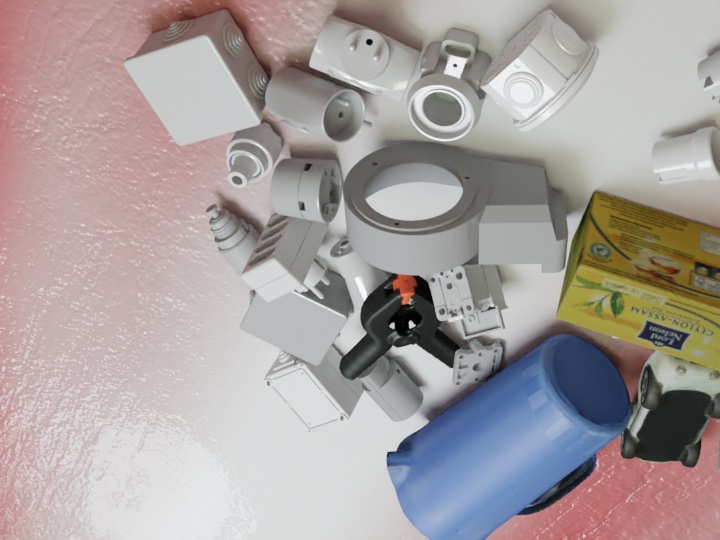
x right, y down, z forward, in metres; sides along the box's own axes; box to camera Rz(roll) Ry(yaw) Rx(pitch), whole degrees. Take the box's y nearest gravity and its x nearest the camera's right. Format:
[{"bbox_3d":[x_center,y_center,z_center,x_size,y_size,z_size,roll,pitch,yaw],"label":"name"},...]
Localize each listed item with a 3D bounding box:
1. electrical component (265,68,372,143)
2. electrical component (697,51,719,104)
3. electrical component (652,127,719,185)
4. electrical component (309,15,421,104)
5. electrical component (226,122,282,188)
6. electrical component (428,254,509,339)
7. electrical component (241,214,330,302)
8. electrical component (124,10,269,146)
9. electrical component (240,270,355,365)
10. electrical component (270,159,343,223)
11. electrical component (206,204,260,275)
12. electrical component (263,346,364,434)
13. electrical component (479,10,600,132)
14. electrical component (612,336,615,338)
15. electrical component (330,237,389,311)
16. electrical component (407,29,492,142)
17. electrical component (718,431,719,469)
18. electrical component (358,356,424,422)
[{"bbox_3d":[-0.024,-0.129,0.870,0.079,0.044,0.077,13,-168,-45],"label":"electrical component"},{"bbox_3d":[0.268,-0.142,0.758,0.040,0.040,0.046,42,139,-21],"label":"electrical component"},{"bbox_3d":[0.251,-0.085,0.820,0.046,0.040,0.040,-9,129,37],"label":"electrical component"},{"bbox_3d":[0.003,-0.161,0.818,0.077,0.079,0.044,22,96,-1],"label":"electrical component"},{"bbox_3d":[-0.095,-0.096,0.927,0.043,0.062,0.043,11,136,11],"label":"electrical component"},{"bbox_3d":[0.095,0.019,0.956,0.042,0.064,0.081,-19,82,35],"label":"electrical component"},{"bbox_3d":[-0.056,-0.005,0.986,0.047,0.083,0.075,-25,120,38],"label":"electrical component"},{"bbox_3d":[-0.130,-0.159,0.888,0.100,0.048,0.099,-10,128,29],"label":"electrical component"},{"bbox_3d":[-0.059,0.036,1.053,0.100,0.048,0.099,26,136,-5],"label":"electrical component"},{"bbox_3d":[-0.047,-0.071,0.940,0.047,0.055,0.055,8,135,20],"label":"electrical component"},{"bbox_3d":[-0.118,-0.030,1.017,0.040,0.040,0.078,-16,125,33],"label":"electrical component"},{"bbox_3d":[-0.049,0.111,1.120,0.062,0.061,0.096,-25,112,38],"label":"electrical component"},{"bbox_3d":[0.130,-0.144,0.780,0.051,0.080,0.080,40,134,-11],"label":"electrical component"},{"bbox_3d":[0.264,0.042,0.937,0.081,0.043,0.043,5,134,16],"label":"electrical component"},{"bbox_3d":[0.000,0.000,1.001,0.044,0.044,0.065,-12,123,30],"label":"electrical component"},{"bbox_3d":[0.068,-0.136,0.828,0.058,0.057,0.078,15,136,7],"label":"electrical component"},{"bbox_3d":[0.403,0.121,0.915,0.186,0.105,0.060,-25,120,38],"label":"electrical component"},{"bbox_3d":[0.025,0.113,1.101,0.043,0.043,0.081,-20,123,35],"label":"electrical component"}]
